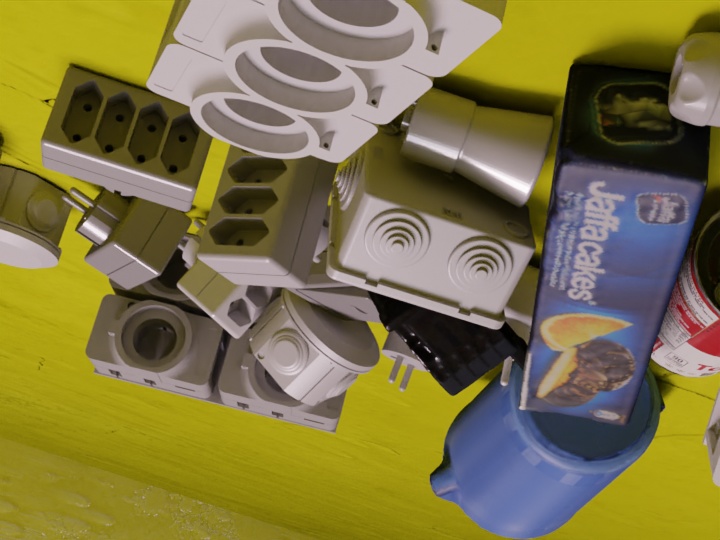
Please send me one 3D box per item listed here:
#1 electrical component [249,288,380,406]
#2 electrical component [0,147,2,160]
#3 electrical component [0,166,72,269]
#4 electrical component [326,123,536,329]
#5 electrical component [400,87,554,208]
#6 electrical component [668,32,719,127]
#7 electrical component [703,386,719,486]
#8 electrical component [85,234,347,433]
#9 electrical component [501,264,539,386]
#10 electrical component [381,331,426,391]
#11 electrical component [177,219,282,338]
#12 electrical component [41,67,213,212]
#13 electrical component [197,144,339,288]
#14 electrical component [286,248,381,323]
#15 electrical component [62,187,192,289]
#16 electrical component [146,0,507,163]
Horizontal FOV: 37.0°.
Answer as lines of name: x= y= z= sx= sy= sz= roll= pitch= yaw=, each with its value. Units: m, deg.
electrical component: x=-0.030 y=0.047 z=0.719 sx=0.080 sy=0.080 sz=0.051 roll=29 pitch=115 yaw=-37
electrical component: x=-0.279 y=-0.066 z=0.676 sx=0.099 sy=0.064 sz=0.099 roll=13 pitch=162 yaw=4
electrical component: x=-0.247 y=-0.036 z=0.762 sx=0.080 sy=0.051 sz=0.080 roll=13 pitch=162 yaw=4
electrical component: x=0.034 y=-0.026 z=0.521 sx=0.100 sy=0.099 sz=0.048 roll=17 pitch=121 yaw=-10
electrical component: x=0.051 y=-0.060 z=0.494 sx=0.065 sy=0.044 sz=0.044 roll=19 pitch=162 yaw=0
electrical component: x=0.150 y=-0.069 z=0.404 sx=0.061 sy=0.035 sz=0.035 roll=10 pitch=161 yaw=5
electrical component: x=0.307 y=0.090 z=0.618 sx=0.186 sy=0.105 sz=0.060 roll=11 pitch=-156 yaw=8
electrical component: x=-0.094 y=0.042 z=0.793 sx=0.186 sy=0.105 sz=0.060 roll=14 pitch=161 yaw=0
electrical component: x=0.089 y=0.031 z=0.667 sx=0.077 sy=0.079 sz=0.044 roll=21 pitch=160 yaw=-20
electrical component: x=0.039 y=0.044 z=0.742 sx=0.044 sy=0.079 sz=0.077 roll=14 pitch=164 yaw=31
electrical component: x=-0.094 y=-0.006 z=0.729 sx=0.077 sy=0.065 sz=0.047 roll=38 pitch=172 yaw=26
electrical component: x=-0.129 y=-0.065 z=0.598 sx=0.083 sy=0.047 sz=0.075 roll=17 pitch=161 yaw=-10
electrical component: x=-0.038 y=-0.029 z=0.579 sx=0.047 sy=0.083 sz=0.076 roll=3 pitch=159 yaw=30
electrical component: x=0.000 y=0.000 z=0.670 sx=0.096 sy=0.061 sz=0.062 roll=-4 pitch=155 yaw=43
electrical component: x=-0.166 y=-0.031 z=0.727 sx=0.077 sy=0.047 sz=0.066 roll=36 pitch=154 yaw=-20
electrical component: x=-0.016 y=-0.097 z=0.400 sx=0.089 sy=0.061 sz=0.150 roll=20 pitch=161 yaw=-17
